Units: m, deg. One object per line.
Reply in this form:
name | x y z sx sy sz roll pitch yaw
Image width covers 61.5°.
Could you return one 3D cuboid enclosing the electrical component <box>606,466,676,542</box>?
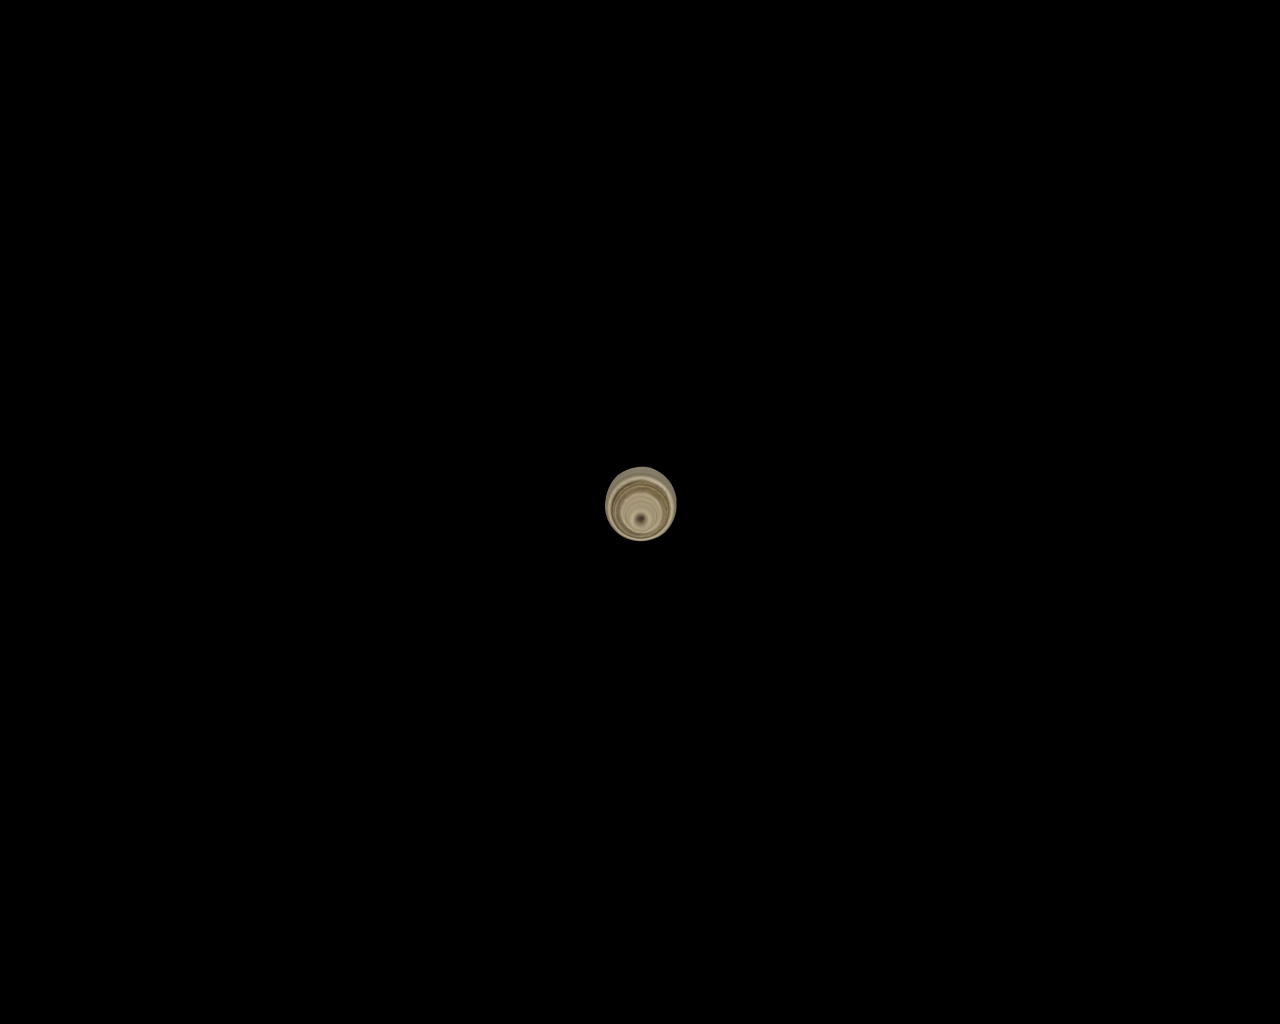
electrical component | 0.001 -0.003 0.650 0.043 0.043 0.062 0 14 0
